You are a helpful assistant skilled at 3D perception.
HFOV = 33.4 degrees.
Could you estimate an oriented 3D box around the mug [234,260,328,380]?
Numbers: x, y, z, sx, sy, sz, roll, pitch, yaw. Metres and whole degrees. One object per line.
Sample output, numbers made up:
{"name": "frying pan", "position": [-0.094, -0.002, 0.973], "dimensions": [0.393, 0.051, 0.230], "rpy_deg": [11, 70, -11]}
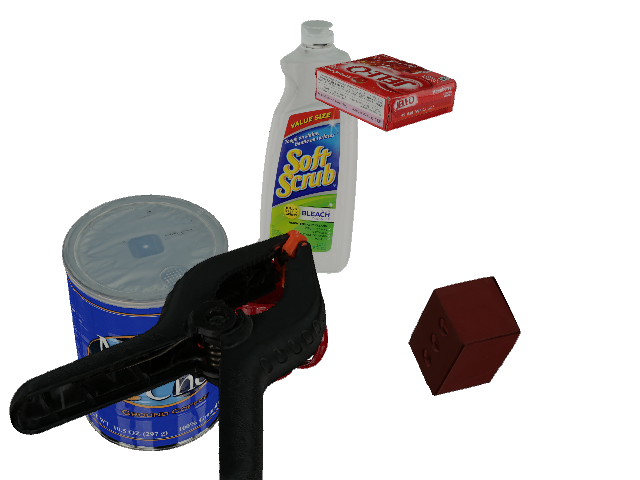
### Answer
{"name": "mug", "position": [-0.046, 0.074, 0.925], "dimensions": [0.117, 0.081, 0.093], "rpy_deg": [17, 25, 21]}

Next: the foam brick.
{"name": "foam brick", "position": [0.109, 0.073, 0.812], "dimensions": [0.051, 0.053, 0.078], "rpy_deg": [-9, -35, -20]}

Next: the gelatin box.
{"name": "gelatin box", "position": [0.051, -0.119, 0.844], "dimensions": [0.073, 0.030, 0.089], "rpy_deg": [-19, 33, -35]}

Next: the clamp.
{"name": "clamp", "position": [-0.042, 0.056, 0.491], "dimensions": [0.120, 0.039, 0.171], "rpy_deg": [29, 48, 23]}

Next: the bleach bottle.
{"name": "bleach bottle", "position": [-0.014, -0.092, 1.060], "dimensions": [0.102, 0.251, 0.068], "rpy_deg": [5, 27, 8]}

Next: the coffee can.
{"name": "coffee can", "position": [-0.112, 0.055, 0.709], "dimensions": [0.103, 0.140, 0.103], "rpy_deg": [2, 40, -2]}
